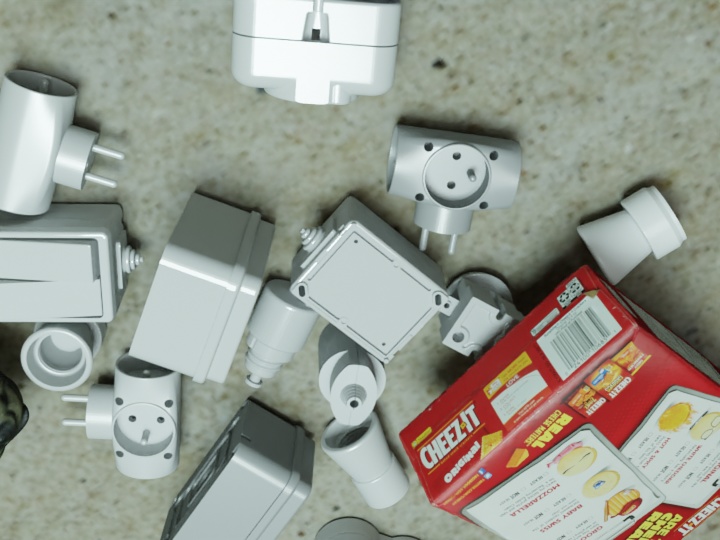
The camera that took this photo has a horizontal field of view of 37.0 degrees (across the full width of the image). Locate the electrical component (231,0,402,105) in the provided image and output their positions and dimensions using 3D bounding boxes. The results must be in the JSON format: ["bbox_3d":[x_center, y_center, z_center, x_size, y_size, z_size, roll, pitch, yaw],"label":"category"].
[{"bbox_3d":[-0.026,-0.133,0.630,0.095,0.053,0.059,4,112,-4],"label":"electrical component"}]

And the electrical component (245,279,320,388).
[{"bbox_3d":[-0.056,0.043,0.709,0.040,0.040,0.078,22,110,-11],"label":"electrical component"}]

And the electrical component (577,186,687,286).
[{"bbox_3d":[0.174,-0.023,0.691,0.055,0.045,0.045,-32,110,10],"label":"electrical component"}]

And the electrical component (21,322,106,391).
[{"bbox_3d":[-0.190,0.046,0.696,0.045,0.055,0.045,-1,112,-2],"label":"electrical component"}]

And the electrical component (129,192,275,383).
[{"bbox_3d":[-0.093,0.009,0.654,0.057,0.113,0.078,20,110,-7],"label":"electrical component"}]

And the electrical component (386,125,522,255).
[{"bbox_3d":[0.055,-0.047,0.674,0.077,0.044,0.079,7,112,-5],"label":"electrical component"}]

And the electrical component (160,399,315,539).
[{"bbox_3d":[-0.084,0.157,0.735,0.057,0.078,0.113,32,108,-12],"label":"electrical component"}]

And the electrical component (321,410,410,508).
[{"bbox_3d":[0.007,0.134,0.751,0.044,0.044,0.065,-27,116,8],"label":"electrical component"}]

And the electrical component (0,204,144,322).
[{"bbox_3d":[-0.185,-0.003,0.672,0.096,0.061,0.061,0,113,-3],"label":"electrical component"}]

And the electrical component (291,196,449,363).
[{"bbox_3d":[0.000,0.000,0.683,0.096,0.061,0.061,38,106,-16],"label":"electrical component"}]

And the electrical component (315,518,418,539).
[{"bbox_3d":[0.032,0.234,0.775,0.138,0.073,0.052,21,110,-11],"label":"electrical component"}]

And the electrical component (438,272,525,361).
[{"bbox_3d":[0.078,0.030,0.702,0.066,0.055,0.048,28,109,-13],"label":"electrical component"}]

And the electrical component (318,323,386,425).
[{"bbox_3d":[-0.005,0.067,0.700,0.043,0.081,0.043,-1,113,-2],"label":"electrical component"}]

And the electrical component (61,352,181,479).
[{"bbox_3d":[-0.161,0.096,0.724,0.079,0.044,0.077,3,112,-4],"label":"electrical component"}]

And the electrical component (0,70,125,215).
[{"bbox_3d":[-0.184,-0.072,0.653,0.079,0.043,0.077,17,110,-9],"label":"electrical component"}]
